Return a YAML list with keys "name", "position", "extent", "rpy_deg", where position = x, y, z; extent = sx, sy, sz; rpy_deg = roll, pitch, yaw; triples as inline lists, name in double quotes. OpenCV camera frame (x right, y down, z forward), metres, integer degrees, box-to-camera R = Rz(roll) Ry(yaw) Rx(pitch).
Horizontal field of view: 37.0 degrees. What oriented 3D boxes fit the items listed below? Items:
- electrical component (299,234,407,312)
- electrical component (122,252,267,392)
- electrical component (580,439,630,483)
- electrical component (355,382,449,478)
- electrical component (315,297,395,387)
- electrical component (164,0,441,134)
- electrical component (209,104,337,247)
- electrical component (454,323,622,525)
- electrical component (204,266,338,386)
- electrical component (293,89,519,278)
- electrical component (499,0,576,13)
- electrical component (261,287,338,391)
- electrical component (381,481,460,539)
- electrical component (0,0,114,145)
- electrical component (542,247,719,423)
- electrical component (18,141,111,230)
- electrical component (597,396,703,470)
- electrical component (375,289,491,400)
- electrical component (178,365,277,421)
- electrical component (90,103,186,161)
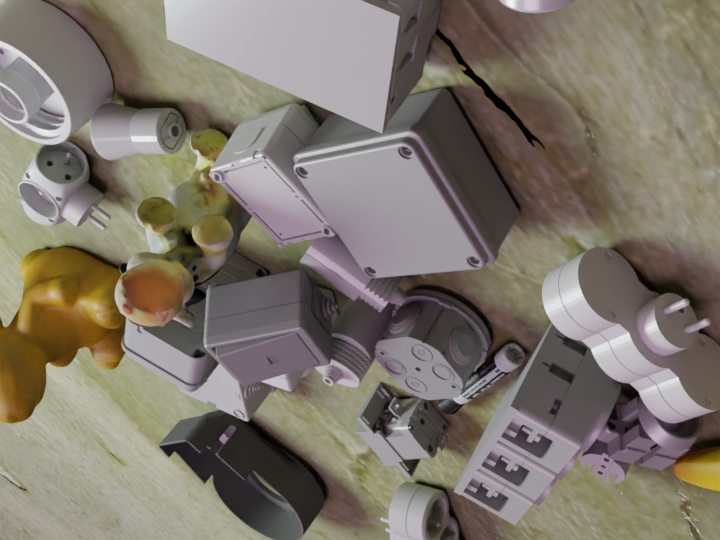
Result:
- name: "electrical component"
  position: [0.000, 0.000, 0.803]
  extent: [0.081, 0.043, 0.043]
  rpy_deg: [35, 146, -2]
- name: "electrical component"
  position: [-0.138, 0.036, 0.899]
  extent: [0.078, 0.113, 0.057]
  rpy_deg: [29, 142, 7]
- name: "electrical component"
  position: [0.189, 0.130, 0.804]
  extent: [0.040, 0.046, 0.040]
  rpy_deg: [22, 144, 17]
- name: "electrical component"
  position: [0.039, 0.140, 0.942]
  extent: [0.064, 0.042, 0.081]
  rpy_deg: [-13, 125, 44]
- name: "electrical component"
  position: [-0.006, 0.058, 0.845]
  extent: [0.043, 0.081, 0.043]
  rpy_deg: [22, 144, 17]
- name: "electrical component"
  position: [-0.035, -0.157, 0.625]
  extent: [0.150, 0.061, 0.089]
  rpy_deg: [25, 145, 13]
- name: "electrical component"
  position: [-0.045, -0.064, 0.755]
  extent: [0.062, 0.061, 0.096]
  rpy_deg: [-10, 133, 44]
- name: "electrical component"
  position: [0.133, 0.116, 0.793]
  extent: [0.062, 0.089, 0.150]
  rpy_deg: [29, 145, 7]
- name: "electrical component"
  position: [-0.062, 0.044, 0.807]
  extent: [0.096, 0.061, 0.061]
  rpy_deg: [-11, 145, 15]
- name: "electrical component"
  position: [0.030, -0.053, 0.703]
  extent: [0.109, 0.056, 0.108]
  rpy_deg: [-6, 129, 43]
- name: "electrical component"
  position: [0.088, -0.163, 0.533]
  extent: [0.045, 0.045, 0.055]
  rpy_deg: [16, 141, 25]
- name: "electrical component"
  position: [-0.056, 0.064, 0.892]
  extent: [0.047, 0.083, 0.075]
  rpy_deg: [16, 142, 24]
- name: "electrical component"
  position: [0.054, 0.261, 1.067]
  extent: [0.074, 0.052, 0.138]
  rpy_deg: [9, 138, 32]
- name: "electrical component"
  position: [-0.250, -0.145, 0.818]
  extent: [0.108, 0.060, 0.108]
  rpy_deg: [22, 144, 17]
- name: "electrical component"
  position: [0.189, 0.038, 0.686]
  extent: [0.138, 0.052, 0.074]
  rpy_deg: [41, 145, -10]
- name: "electrical component"
  position: [-0.250, -0.063, 0.931]
  extent: [0.079, 0.044, 0.077]
  rpy_deg: [37, 145, -4]
- name: "electrical component"
  position: [0.209, 0.111, 0.760]
  extent: [0.066, 0.048, 0.055]
  rpy_deg: [15, 146, -14]
- name: "electrical component"
  position: [0.055, 0.058, 0.821]
  extent: [0.080, 0.051, 0.080]
  rpy_deg: [22, 144, 17]
- name: "electrical component"
  position: [-0.132, 0.089, 1.013]
  extent: [0.100, 0.048, 0.099]
  rpy_deg: [20, 142, 22]
- name: "electrical component"
  position: [-0.165, -0.105, 0.816]
  extent: [0.065, 0.044, 0.044]
  rpy_deg: [4, 136, 30]
